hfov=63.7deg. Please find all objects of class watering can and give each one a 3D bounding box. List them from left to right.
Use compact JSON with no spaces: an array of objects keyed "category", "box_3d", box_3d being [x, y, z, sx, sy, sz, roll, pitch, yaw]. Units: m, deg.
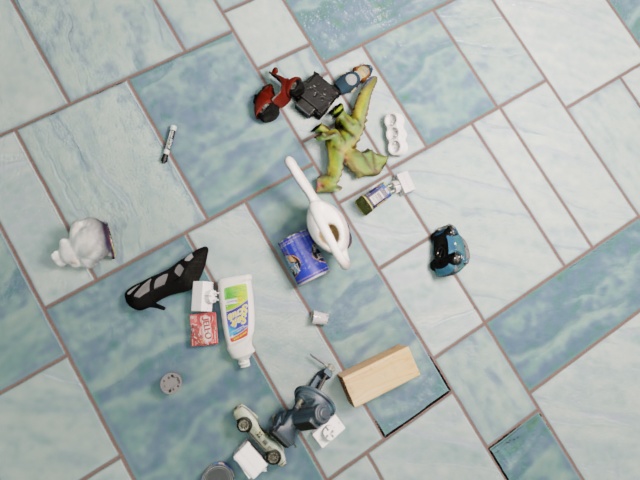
[{"category":"watering can","box_3d":[0.004,-0.074,1.470,0.104,0.224,0.349,-27,84,6]}]

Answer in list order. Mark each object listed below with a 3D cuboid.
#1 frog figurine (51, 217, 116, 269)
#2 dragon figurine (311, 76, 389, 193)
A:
[{"category":"frog figurine","box_3d":[-0.651,0.014,1.405,0.160,0.123,0.136,-16,102,-22]},{"category":"dragon figurine","box_3d":[0.115,-0.307,1.611,0.414,0.122,0.241,-46,106,-15]}]
